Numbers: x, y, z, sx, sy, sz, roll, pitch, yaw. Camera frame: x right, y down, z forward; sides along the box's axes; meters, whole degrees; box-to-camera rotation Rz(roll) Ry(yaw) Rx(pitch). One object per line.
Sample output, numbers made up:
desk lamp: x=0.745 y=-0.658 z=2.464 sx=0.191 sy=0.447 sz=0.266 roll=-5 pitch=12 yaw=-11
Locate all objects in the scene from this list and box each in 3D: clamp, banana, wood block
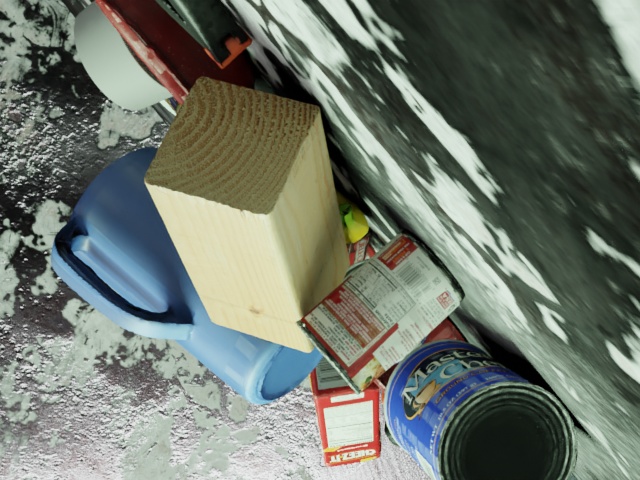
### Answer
clamp: x=-0.122 y=-0.197 z=0.670 sx=0.210 sy=0.036 sz=0.164 roll=47 pitch=176 yaw=-4
banana: x=-0.007 y=-0.045 z=0.895 sx=0.198 sy=0.037 sz=0.069 roll=42 pitch=156 yaw=51
wood block: x=-0.044 y=-0.010 z=0.760 sx=0.091 sy=0.090 sz=0.206 roll=16 pitch=154 yaw=16

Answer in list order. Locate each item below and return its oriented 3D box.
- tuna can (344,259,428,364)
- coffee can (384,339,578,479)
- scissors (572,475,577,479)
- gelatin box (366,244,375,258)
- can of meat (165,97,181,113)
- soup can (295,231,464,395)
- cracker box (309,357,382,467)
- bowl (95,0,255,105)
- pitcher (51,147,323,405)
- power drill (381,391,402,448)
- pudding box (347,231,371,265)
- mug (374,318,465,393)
tuna can: x=0.050 y=0.060 z=0.881 sx=0.086 sy=0.086 sz=0.033 roll=47 pitch=177 yaw=29
coffee can: x=0.115 y=0.138 z=0.795 sx=0.103 sy=0.103 sz=0.140 roll=50 pitch=176 yaw=-13
scissors: x=0.268 y=0.268 z=0.976 sx=0.202 sy=0.016 sz=0.096 roll=47 pitch=175 yaw=18
gelatin box: x=0.017 y=-0.003 z=1.025 sx=0.089 sy=0.030 sz=0.073 roll=45 pitch=174 yaw=33
can of meat: x=-0.129 y=-0.151 z=1.025 sx=0.084 sy=0.057 sz=0.102 roll=50 pitch=176 yaw=17
soup can: x=0.042 y=0.051 z=0.754 sx=0.068 sy=0.102 sz=0.068 roll=48 pitch=176 yaw=4
cracker box: x=0.023 y=0.125 z=1.125 sx=0.214 sy=0.072 sz=0.164 roll=83 pitch=179 yaw=-60
bowl: x=-0.099 y=-0.141 z=0.809 sx=0.162 sy=0.055 sz=0.162 roll=48 pitch=176 yaw=4
pitcher: x=-0.112 y=0.038 z=0.955 sx=0.243 sy=0.149 sz=0.145 roll=39 pitch=174 yaw=25
power drill: x=0.125 y=0.184 z=1.063 sx=0.185 sy=0.057 sz=0.187 roll=13 pitch=157 yaw=30
pudding box: x=-0.006 y=0.001 z=0.969 sx=0.114 sy=0.039 sz=0.090 roll=43 pitch=138 yaw=33
mug: x=0.069 y=0.086 z=0.941 sx=0.117 sy=0.081 sz=0.093 roll=49 pitch=176 yaw=3
